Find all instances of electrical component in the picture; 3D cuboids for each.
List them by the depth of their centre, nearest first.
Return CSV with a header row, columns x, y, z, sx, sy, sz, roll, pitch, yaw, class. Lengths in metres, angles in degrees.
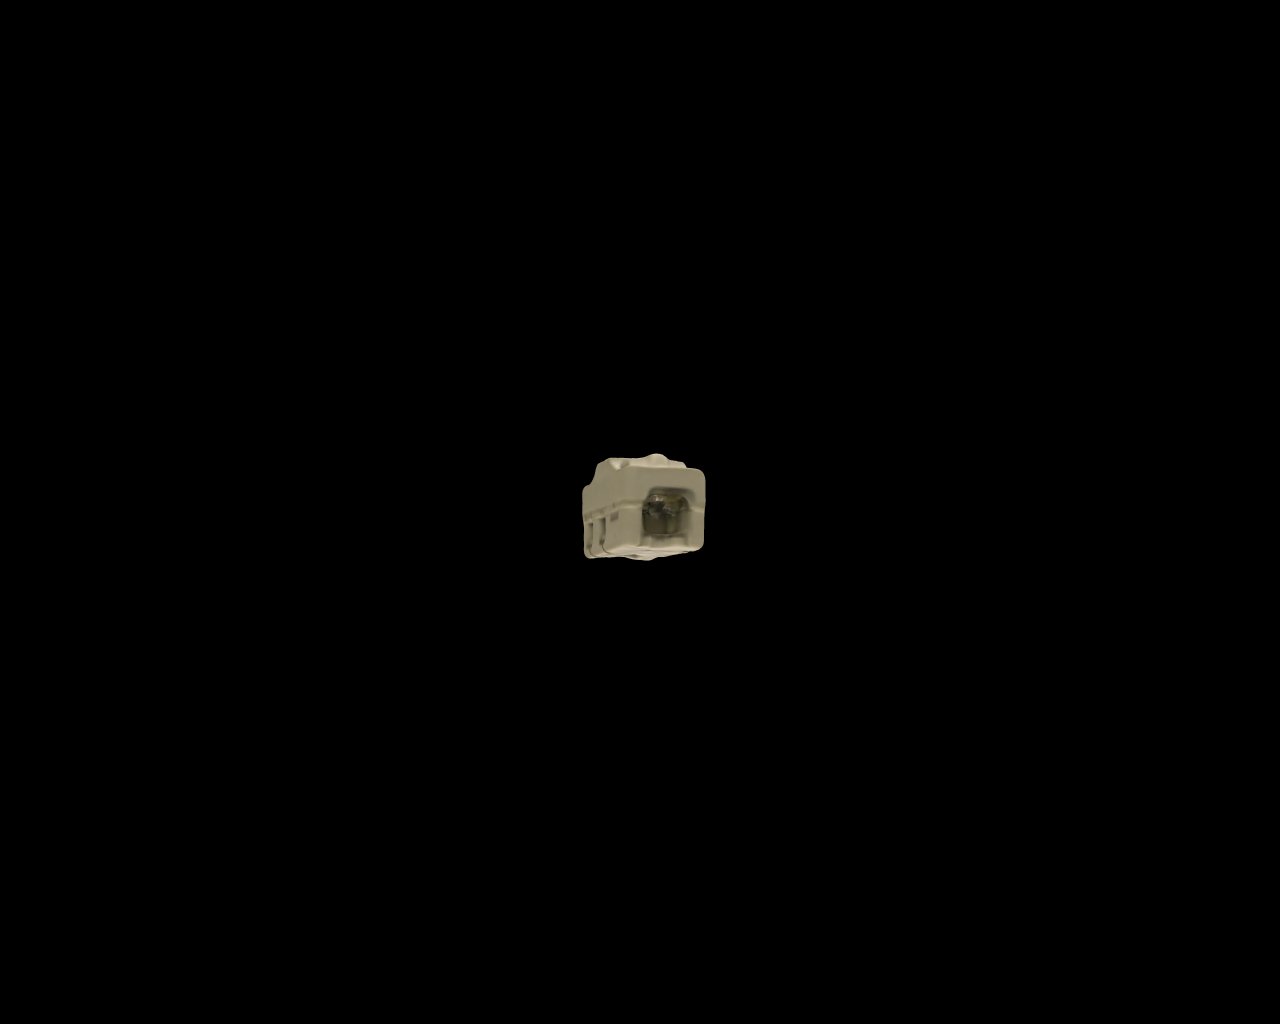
x,y,z,sx,sy,sz,roll,pitch,yaw,class
0.001,-0.003,0.650,0.050,0.055,0.089,2,-7,-19,electrical component
